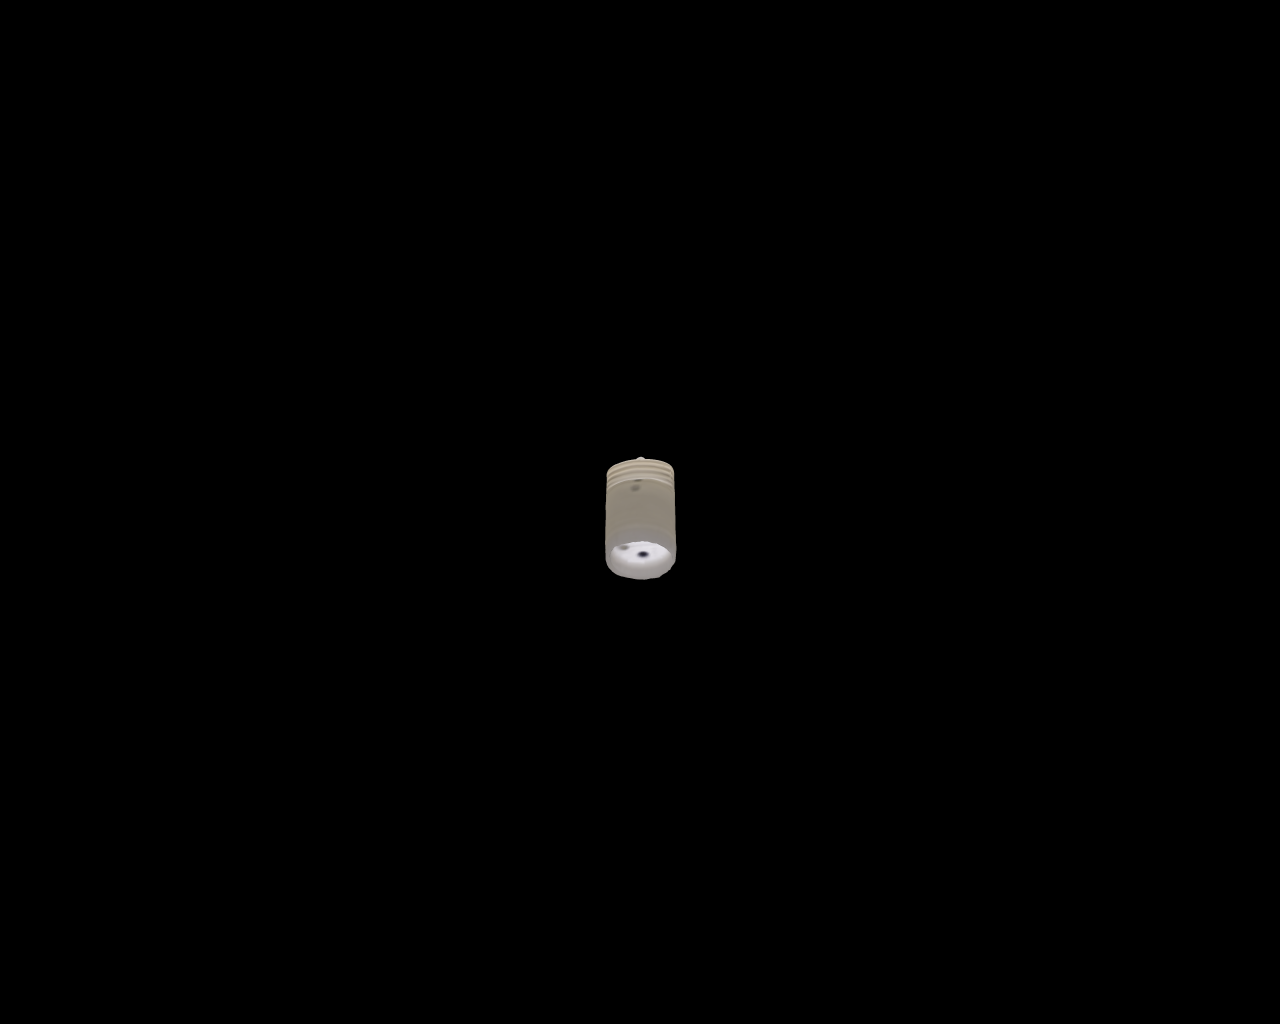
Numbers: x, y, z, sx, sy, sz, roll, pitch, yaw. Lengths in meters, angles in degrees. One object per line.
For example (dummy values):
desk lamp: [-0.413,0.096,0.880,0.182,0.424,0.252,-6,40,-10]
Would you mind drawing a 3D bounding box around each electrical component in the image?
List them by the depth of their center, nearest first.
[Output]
electrical component: [0.001,-0.003,0.650,0.043,0.081,0.043,0,-37,0]
